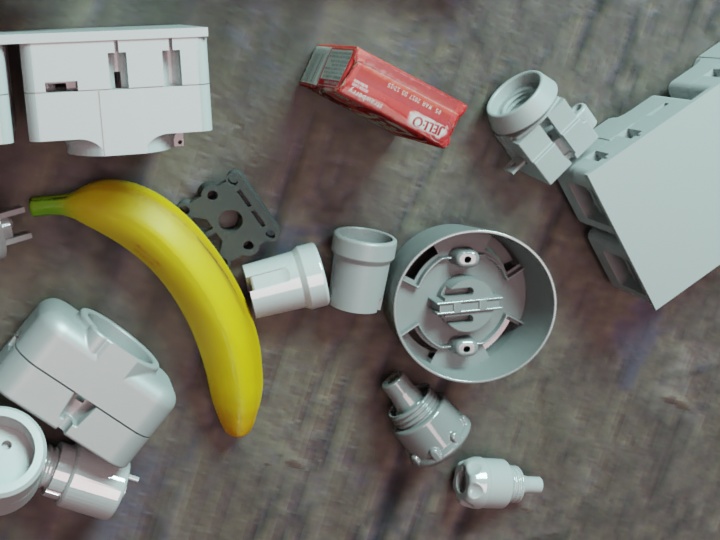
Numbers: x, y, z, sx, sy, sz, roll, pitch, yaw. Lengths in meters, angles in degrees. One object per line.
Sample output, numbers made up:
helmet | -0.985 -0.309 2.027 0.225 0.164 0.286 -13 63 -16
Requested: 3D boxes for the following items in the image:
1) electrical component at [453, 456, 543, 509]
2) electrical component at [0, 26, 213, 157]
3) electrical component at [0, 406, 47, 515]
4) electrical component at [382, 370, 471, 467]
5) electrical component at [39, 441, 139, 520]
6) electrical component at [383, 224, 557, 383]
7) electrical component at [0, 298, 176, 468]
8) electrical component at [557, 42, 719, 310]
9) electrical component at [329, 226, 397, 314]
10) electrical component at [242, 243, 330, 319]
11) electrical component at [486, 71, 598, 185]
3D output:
electrical component | 0.097 0.147 0.739 0.061 0.035 0.035 7 101 -21
electrical component | -0.178 -0.093 0.559 0.186 0.105 0.060 -6 105 -16
electrical component | -0.242 0.089 0.604 0.138 0.073 0.052 33 56 -2
electrical component | 0.039 0.094 0.704 0.048 0.048 0.062 -39 104 -5
electrical component | -0.175 0.122 0.646 0.078 0.040 0.040 23 95 -20
electrical component | 0.066 0.019 0.683 0.099 0.064 0.099 -4 104 -16
electrical component | -0.158 0.062 0.629 0.095 0.054 0.059 39 90 -21
electrical component | 0.233 -0.075 0.714 0.186 0.060 0.105 -34 110 -7
electrical component | 0.000 0.000 0.672 0.040 0.040 0.046 4 107 -18
electrical component | -0.046 0.008 0.660 0.046 0.040 0.040 -15 107 -8
electrical component | 0.112 -0.092 0.682 0.066 0.048 0.055 -45 119 -3
